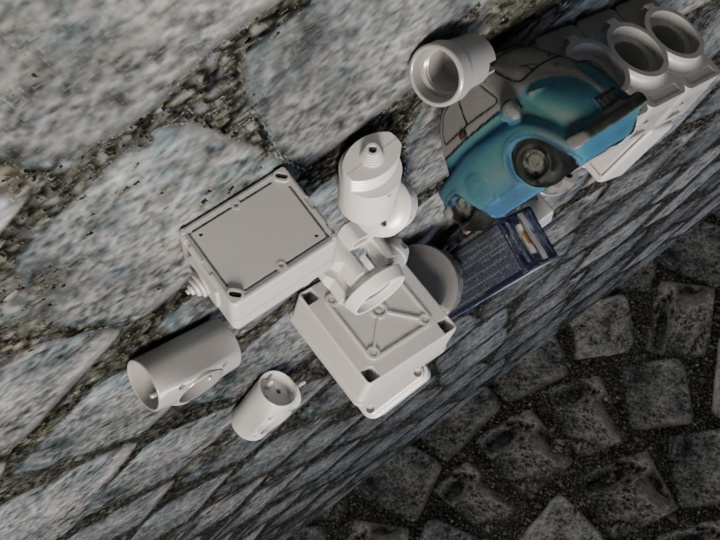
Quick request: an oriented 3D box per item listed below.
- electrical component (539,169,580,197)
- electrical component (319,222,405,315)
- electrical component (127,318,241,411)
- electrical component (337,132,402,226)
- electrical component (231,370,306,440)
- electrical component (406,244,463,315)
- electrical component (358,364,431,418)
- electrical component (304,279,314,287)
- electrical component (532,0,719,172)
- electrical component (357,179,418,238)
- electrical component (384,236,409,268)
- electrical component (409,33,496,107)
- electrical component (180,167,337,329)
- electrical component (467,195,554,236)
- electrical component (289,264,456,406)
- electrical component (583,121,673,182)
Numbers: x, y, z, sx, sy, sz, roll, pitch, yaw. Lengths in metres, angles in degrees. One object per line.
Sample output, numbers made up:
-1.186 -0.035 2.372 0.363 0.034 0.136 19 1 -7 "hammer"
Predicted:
0.191 -0.101 1.057 0.055 0.048 0.066 120 -9 -72 "electrical component"
0.000 0.000 0.899 0.058 0.057 0.078 -29 164 -32 "electrical component"
-0.141 0.081 0.840 0.077 0.044 0.079 -28 164 -35 "electrical component"
0.007 -0.065 0.736 0.043 0.043 0.081 -34 166 -13 "electrical component"
-0.090 0.138 1.148 0.079 0.044 0.077 -24 161 -43 "electrical component"
0.061 0.014 1.051 0.080 0.080 0.051 -42 171 16 "electrical component"
0.010 0.084 1.076 0.078 0.113 0.057 -38 169 3 "electrical component"
-0.051 -0.013 0.762 0.043 0.043 0.062 -36 164 -5 "electrical component"
0.199 -0.151 0.837 0.150 0.089 0.061 -28 163 -35 "electrical component"
0.024 -0.051 0.825 0.048 0.048 0.062 -43 172 20 "electrical component"
0.018 -0.001 0.951 0.061 0.035 0.035 -60 179 -30 "electrical component"
0.059 -0.127 0.677 0.046 0.040 0.040 -32 166 -46 "electrical component"
-0.070 -0.008 0.690 0.096 0.061 0.061 -34 166 -15 "electrical component"
0.157 -0.055 1.130 0.083 0.047 0.075 -37 166 -3 "electrical component"
0.011 0.049 0.977 0.109 0.108 0.056 -31 162 -26 "electrical component"
0.252 -0.134 1.081 0.061 0.061 0.096 -20 158 -50 "electrical component"
